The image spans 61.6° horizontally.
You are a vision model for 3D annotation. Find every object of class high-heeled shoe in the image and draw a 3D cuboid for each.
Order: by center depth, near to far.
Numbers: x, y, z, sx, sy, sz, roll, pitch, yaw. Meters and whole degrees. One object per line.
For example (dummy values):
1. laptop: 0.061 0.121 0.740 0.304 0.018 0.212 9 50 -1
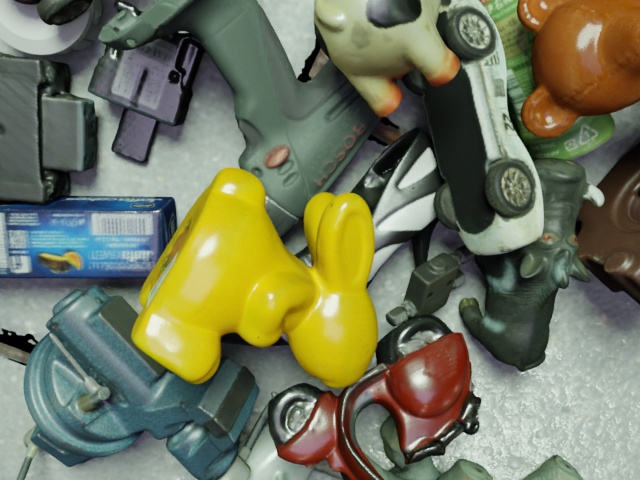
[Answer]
1. high-heeled shoe: -0.001 -0.001 0.456 0.249 0.086 0.145 -16 114 -11

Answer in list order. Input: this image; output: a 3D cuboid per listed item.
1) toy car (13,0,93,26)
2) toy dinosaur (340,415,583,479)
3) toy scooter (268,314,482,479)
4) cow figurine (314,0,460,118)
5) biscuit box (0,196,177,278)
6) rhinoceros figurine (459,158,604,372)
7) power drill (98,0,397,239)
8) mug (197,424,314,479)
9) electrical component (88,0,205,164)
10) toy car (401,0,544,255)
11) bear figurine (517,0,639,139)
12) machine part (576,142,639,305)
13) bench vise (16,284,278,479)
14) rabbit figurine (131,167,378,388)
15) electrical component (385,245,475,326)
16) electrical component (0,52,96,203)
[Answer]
1. toy car: -0.138 -0.221 0.339 0.202 0.053 0.089 -26 103 18
2. toy dinosaur: 0.137 0.289 0.536 0.405 0.131 0.192 24 101 -3
3. toy scooter: 0.060 0.151 0.433 0.184 0.075 0.135 -27 65 -12
4. cow figurine: 0.039 -0.199 0.368 0.086 0.195 0.127 -14 144 41
5. biscuit box: -0.227 -0.004 0.456 0.203 0.063 0.059 0 104 -4
6. rhinoceros figurine: 0.177 0.021 0.465 0.073 0.112 0.190 4 113 -3
7. power drill: -0.060 -0.094 0.405 0.232 0.086 0.207 -44 121 0
8. mug: -0.055 0.229 0.512 0.081 0.109 0.107 45 85 -9
9. electrical component: -0.145 -0.121 0.438 0.075 0.048 0.119 25 101 -9
10. toy car: 0.115 -0.088 0.413 0.056 0.073 0.201 -10 85 -27
11. bear figurine: 0.235 -0.126 0.336 0.196 0.132 0.120 -1 95 -2
12. machine part: 0.287 -0.028 0.430 0.056 0.179 0.179 37 100 -9
13. bench vise: -0.176 0.155 0.479 0.241 0.129 0.223 -33 116 26
14. rabbit figurine: -0.026 0.035 0.392 0.173 0.122 0.162 34 84 -15
15. electrical component: 0.098 0.041 0.478 0.094 0.021 0.063 -27 144 -25
16. electrical component: -0.252 -0.092 0.434 0.134 0.058 0.114 4 107 -4
